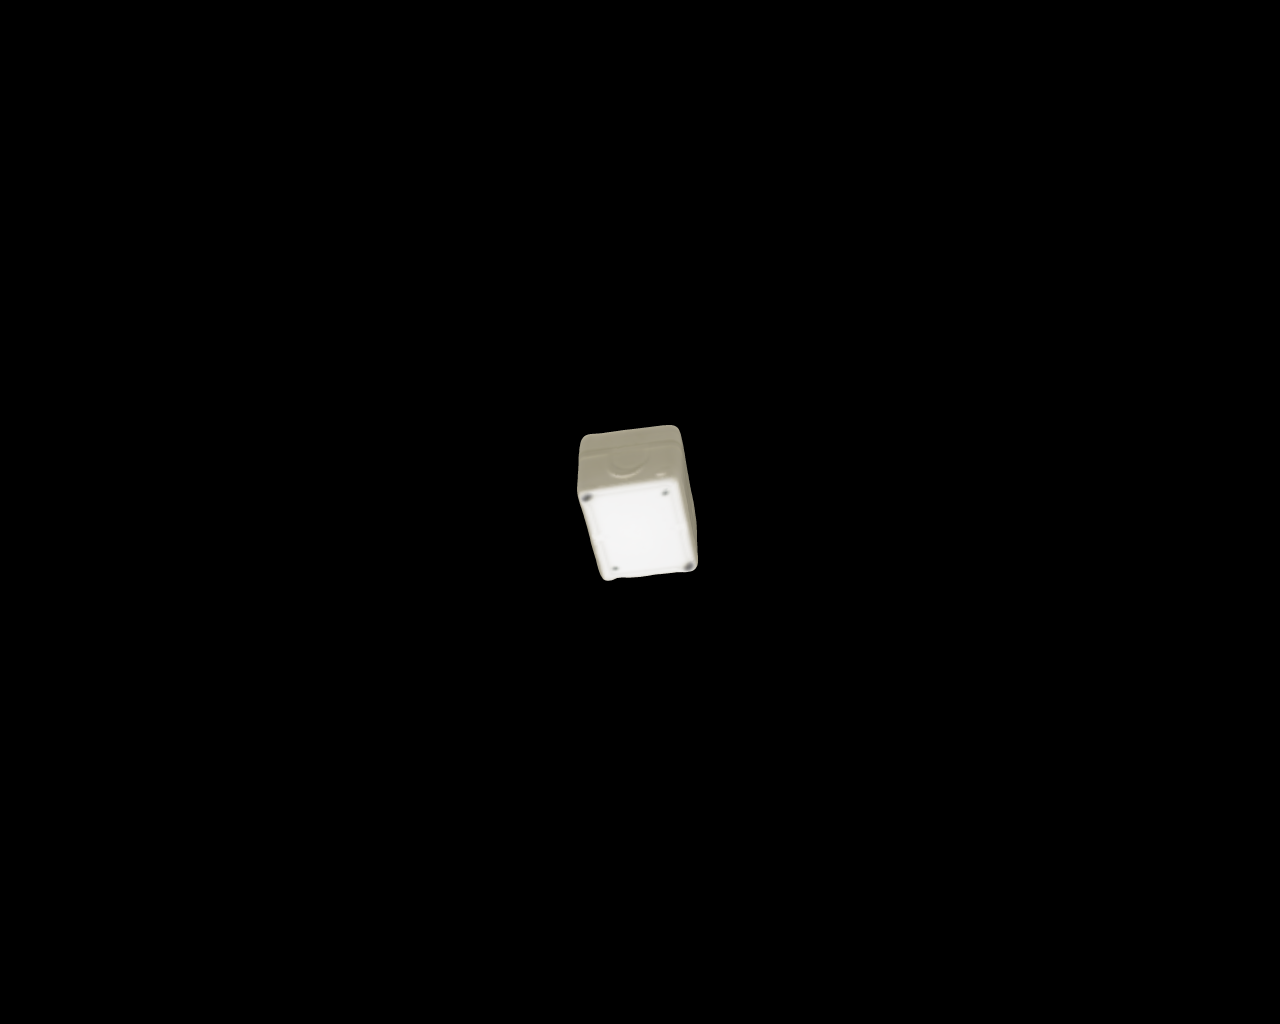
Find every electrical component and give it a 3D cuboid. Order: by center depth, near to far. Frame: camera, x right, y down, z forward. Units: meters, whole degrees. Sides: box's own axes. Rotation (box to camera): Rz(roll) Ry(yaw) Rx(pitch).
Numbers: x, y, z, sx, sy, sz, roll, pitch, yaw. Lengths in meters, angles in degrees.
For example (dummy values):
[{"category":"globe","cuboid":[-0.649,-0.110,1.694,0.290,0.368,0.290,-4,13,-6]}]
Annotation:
[{"category":"electrical component","cuboid":[0.001,-0.003,0.650,0.062,0.096,0.061,-7,43,7]}]
